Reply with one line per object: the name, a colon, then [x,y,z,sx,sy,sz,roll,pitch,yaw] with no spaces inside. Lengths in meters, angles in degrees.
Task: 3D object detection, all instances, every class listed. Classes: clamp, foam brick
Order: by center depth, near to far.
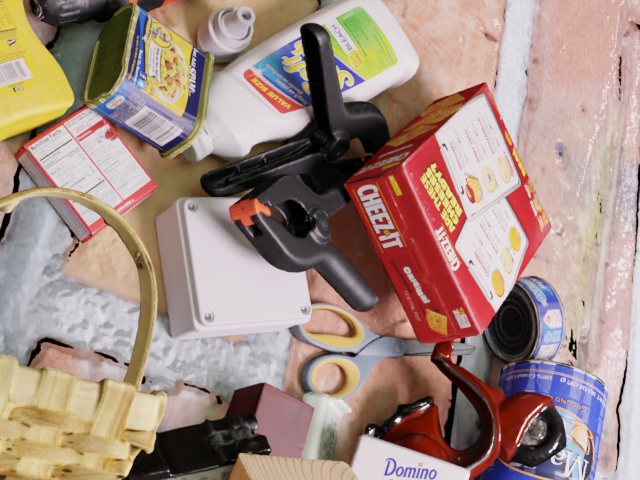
foam brick: [-0.047,0.161,0.853,0.053,0.051,0.078,31,60,-23]
clamp: [-0.006,0.001,0.868,0.171,0.039,0.120,1,70,-52]
clamp: [0.007,-0.096,0.926,0.209,0.165,0.036,8,30,-51]

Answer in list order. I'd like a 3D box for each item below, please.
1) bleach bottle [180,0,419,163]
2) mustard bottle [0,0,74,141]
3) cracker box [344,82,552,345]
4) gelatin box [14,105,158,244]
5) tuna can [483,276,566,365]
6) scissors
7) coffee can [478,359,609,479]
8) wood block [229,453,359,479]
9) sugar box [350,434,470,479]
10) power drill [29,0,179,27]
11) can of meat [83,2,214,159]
bleach bottle: [-0.025,-0.134,0.959,0.250,0.068,0.102,-38,97,-33]
mustard bottle: [-0.270,-0.171,0.810,0.096,0.058,0.191,-26,90,-33]
cracker box: [0.122,-0.029,0.971,0.213,0.072,0.164,-44,112,-51]
gelatin box: [-0.185,-0.054,0.846,0.073,0.030,0.089,-42,98,-34]
tuna can: [0.192,0.078,1.016,0.033,0.086,0.086,-3,76,-31]
scissors: [0.058,0.114,0.960,0.201,0.016,0.096,21,66,-26]
coffee can: [0.202,0.194,0.974,0.102,0.103,0.140,30,60,-22]
wood block: [-0.038,0.260,0.732,0.090,0.090,0.206,12,111,-30]
sugar box: [0.049,0.251,0.841,0.093,0.048,0.176,18,79,5]
power drill: [-0.189,-0.276,0.900,0.184,0.057,0.187,-25,92,-39]
can of meat: [-0.138,-0.130,0.865,0.083,0.058,0.102,32,46,-36]
